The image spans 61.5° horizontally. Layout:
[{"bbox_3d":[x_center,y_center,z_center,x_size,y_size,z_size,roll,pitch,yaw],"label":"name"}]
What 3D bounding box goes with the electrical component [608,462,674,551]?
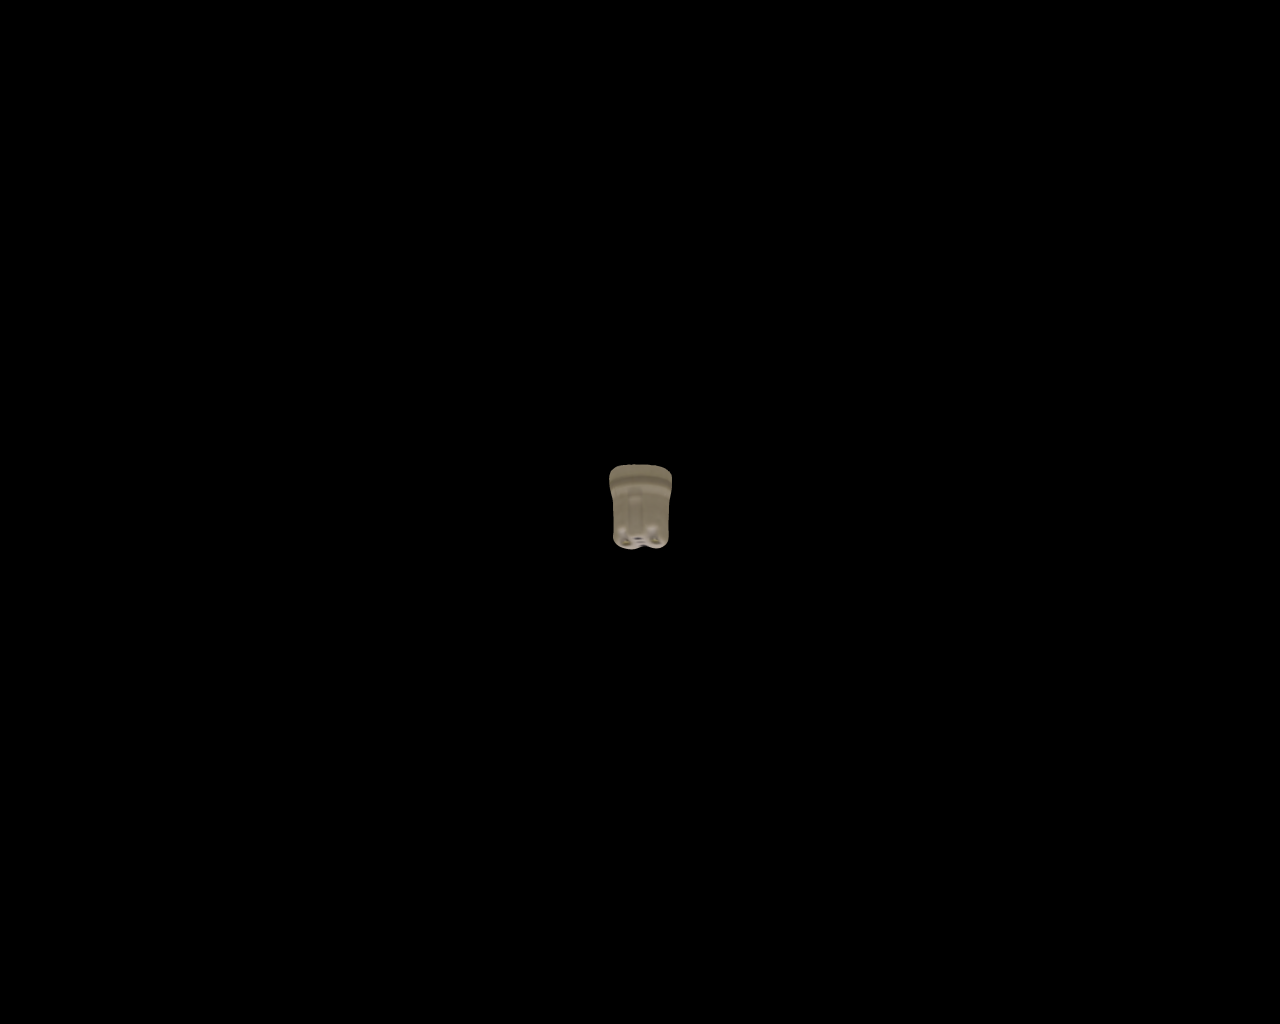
[{"bbox_3d":[0.001,-0.003,0.650,0.040,0.046,0.040,0,-15,0],"label":"electrical component"}]
